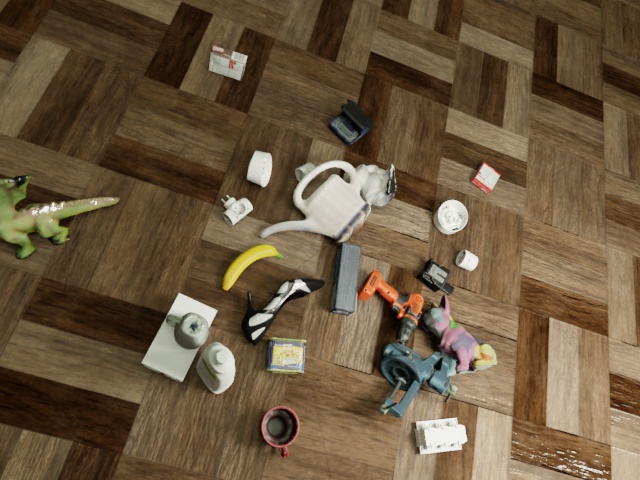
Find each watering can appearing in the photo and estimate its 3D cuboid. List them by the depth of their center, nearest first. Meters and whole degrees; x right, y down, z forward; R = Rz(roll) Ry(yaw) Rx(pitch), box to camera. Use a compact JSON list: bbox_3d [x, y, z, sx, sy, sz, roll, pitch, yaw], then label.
[{"bbox_3d":[0.005,-0.076,1.514,0.224,0.103,0.351,42,76,1],"label":"watering can"}]

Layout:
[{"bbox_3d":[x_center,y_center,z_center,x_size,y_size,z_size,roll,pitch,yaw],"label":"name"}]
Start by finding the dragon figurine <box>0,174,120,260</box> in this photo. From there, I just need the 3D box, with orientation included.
[{"bbox_3d":[-0.693,-0.073,1.222,0.414,0.238,0.123,-29,75,-23],"label":"dragon figurine"}]

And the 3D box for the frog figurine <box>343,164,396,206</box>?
[{"bbox_3d":[0.154,-0.172,1.610,0.159,0.121,0.139,0,74,22],"label":"frog figurine"}]
